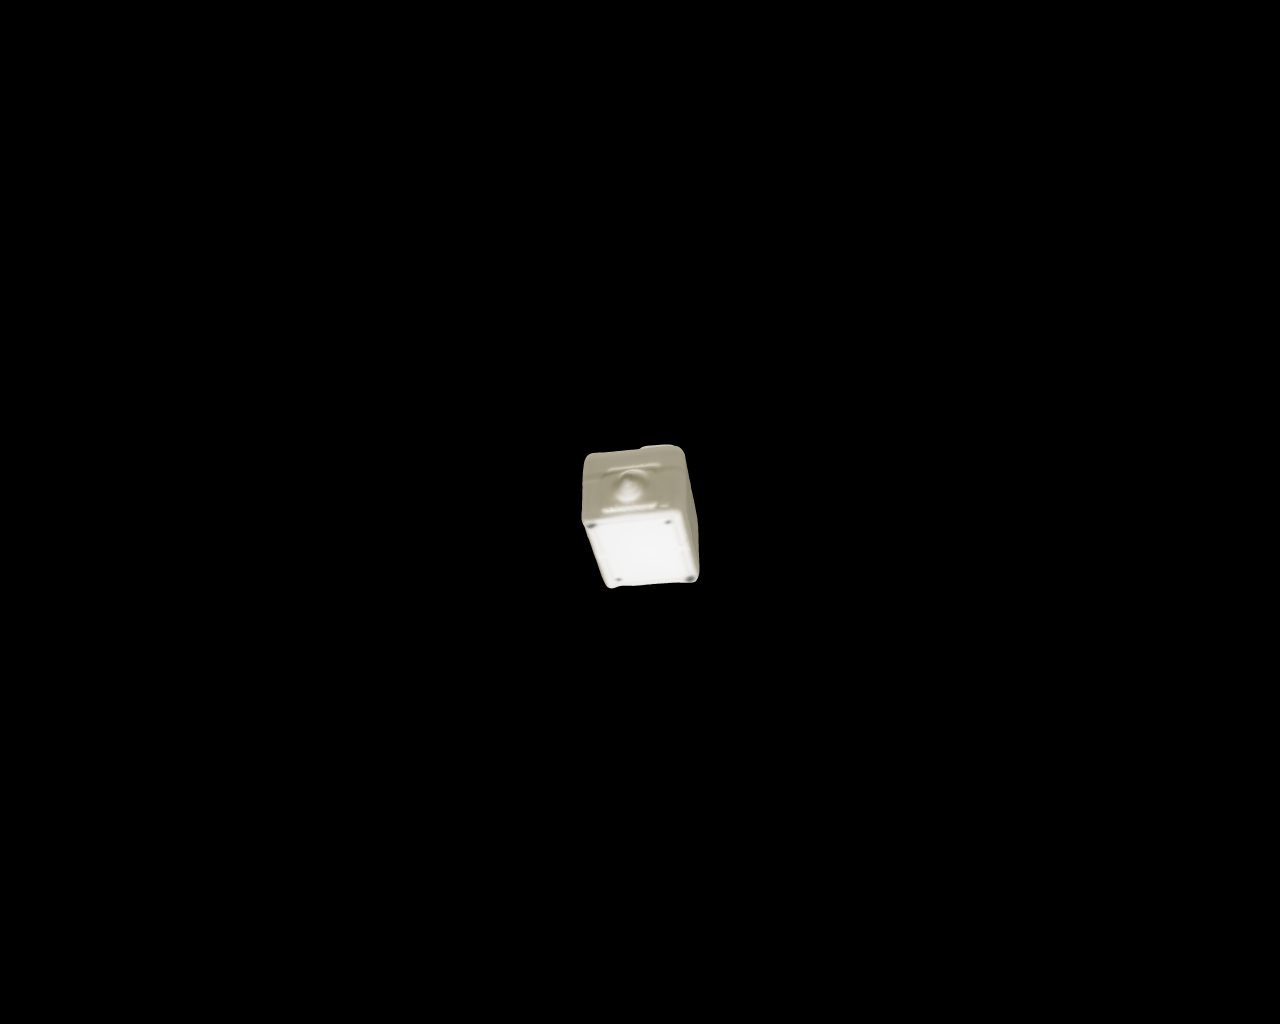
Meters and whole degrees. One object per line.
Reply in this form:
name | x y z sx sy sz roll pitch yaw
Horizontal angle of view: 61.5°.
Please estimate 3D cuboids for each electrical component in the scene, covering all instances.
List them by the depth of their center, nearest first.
electrical component | 0.001 -0.003 0.650 0.062 0.061 0.096 -6 -36 8
